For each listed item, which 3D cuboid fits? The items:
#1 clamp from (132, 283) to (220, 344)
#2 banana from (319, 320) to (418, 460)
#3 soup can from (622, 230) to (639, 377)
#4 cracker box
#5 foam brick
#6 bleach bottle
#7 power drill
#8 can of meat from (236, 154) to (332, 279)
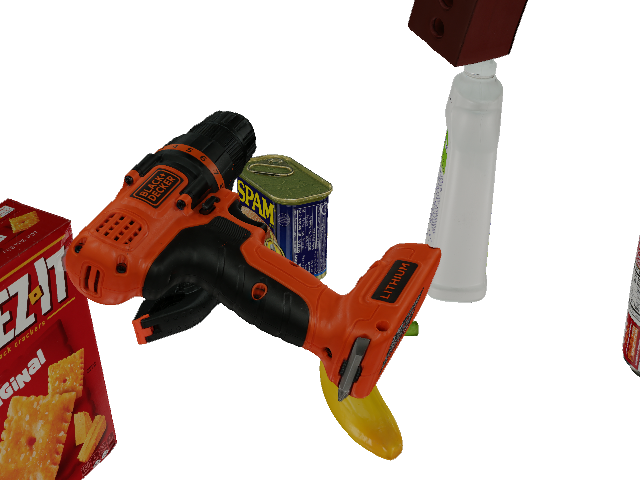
[{"bbox_3d":[-0.127,0.059,1.147,0.120,0.039,0.171,-6,25,35],"label":"clamp"},{"bbox_3d":[0.033,0.094,0.783,0.070,0.037,0.197,3,23,8],"label":"banana"},{"bbox_3d":[0.198,0.021,0.557,0.068,0.102,0.068,1,25,-1],"label":"soup can"},{"bbox_3d":[-0.229,0.105,0.742,0.072,0.214,0.164,16,37,27],"label":"cracker box"},{"bbox_3d":[0.098,-0.159,0.681,0.051,0.078,0.053,-21,53,-32],"label":"foam brick"},{"bbox_3d":[0.149,-0.068,1.090,0.068,0.251,0.102,3,30,-1],"label":"bleach bottle"},{"bbox_3d":[-0.029,0.002,0.630,0.188,0.057,0.184,24,41,11],"label":"power drill"},{"bbox_3d":[-0.034,-0.018,0.932,0.057,0.084,0.102,-13,29,-28],"label":"can of meat"}]
